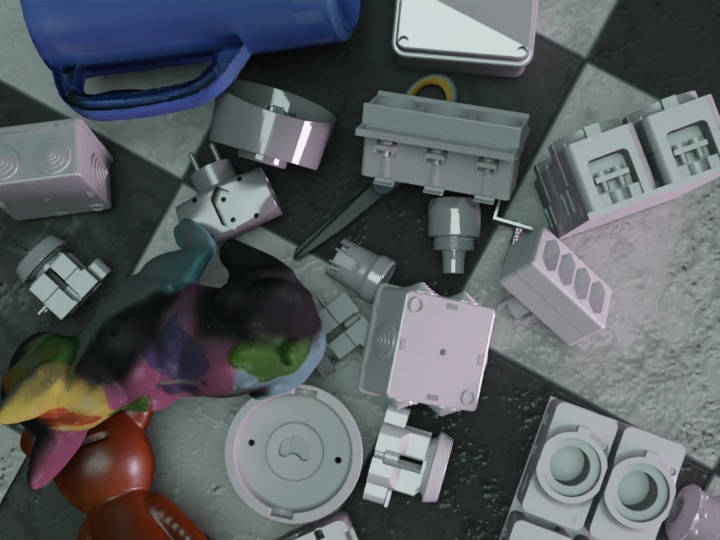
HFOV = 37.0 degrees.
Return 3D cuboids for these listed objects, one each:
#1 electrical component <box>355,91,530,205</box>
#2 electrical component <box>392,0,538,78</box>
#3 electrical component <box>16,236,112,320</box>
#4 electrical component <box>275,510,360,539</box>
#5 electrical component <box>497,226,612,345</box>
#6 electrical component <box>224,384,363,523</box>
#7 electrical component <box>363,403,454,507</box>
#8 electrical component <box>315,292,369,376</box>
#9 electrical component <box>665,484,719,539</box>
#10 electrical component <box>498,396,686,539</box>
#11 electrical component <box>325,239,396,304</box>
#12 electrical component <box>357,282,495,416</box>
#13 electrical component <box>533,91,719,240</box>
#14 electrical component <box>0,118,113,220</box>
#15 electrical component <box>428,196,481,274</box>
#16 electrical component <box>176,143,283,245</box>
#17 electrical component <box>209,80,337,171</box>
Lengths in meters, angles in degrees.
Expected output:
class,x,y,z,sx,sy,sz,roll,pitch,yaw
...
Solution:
class,x,y,z,sx,sy,sz,roll,pitch,yaw
electrical component,0.065,-0.096,0.839,0.121,0.078,0.063,11,115,13
electrical component,0.085,-0.203,0.874,0.113,0.057,0.078,6,87,3
electrical component,-0.248,0.005,0.886,0.055,0.048,0.066,43,90,-3
electrical component,-0.043,0.234,0.857,0.089,0.055,0.050,-24,86,1
electrical component,0.143,0.021,0.859,0.083,0.047,0.076,41,133,-16
electrical component,-0.050,0.143,0.860,0.108,0.060,0.108,0,87,3
electrical component,0.041,0.152,0.858,0.057,0.058,0.078,16,88,7
electrical component,-0.022,0.053,0.872,0.055,0.048,0.066,-38,86,-7
electrical component,0.277,0.201,0.850,0.062,0.048,0.048,26,88,-3
electrical component,0.172,0.206,0.846,0.105,0.060,0.186,20,88,4
electrical component,0.000,0.000,0.877,0.046,0.040,0.040,29,89,10
electrical component,0.054,0.062,0.847,0.100,0.048,0.099,13,87,-27
electrical component,0.195,-0.074,0.796,0.105,0.186,0.060,-20,86,2
electrical component,-0.253,-0.078,0.865,0.100,0.099,0.048,-7,74,3
electrical component,0.076,-0.028,0.872,0.043,0.043,0.062,1,88,3
electrical component,-0.115,-0.065,0.883,0.077,0.043,0.079,-25,86,1
electrical component,-0.071,-0.116,0.860,0.099,0.099,0.064,16,94,4
